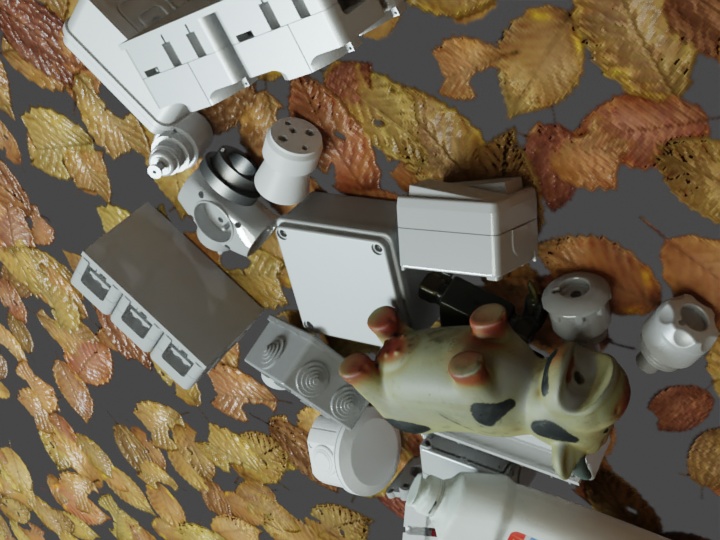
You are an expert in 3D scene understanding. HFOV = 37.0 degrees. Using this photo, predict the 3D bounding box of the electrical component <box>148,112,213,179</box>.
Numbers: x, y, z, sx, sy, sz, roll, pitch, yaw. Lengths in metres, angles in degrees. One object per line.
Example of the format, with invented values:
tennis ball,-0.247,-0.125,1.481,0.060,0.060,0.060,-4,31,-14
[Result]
electrical component,-0.151,-0.099,0.879,0.040,0.078,0.040,11,128,14

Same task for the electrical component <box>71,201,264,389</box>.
electrical component,-0.179,0.025,0.993,0.150,0.089,0.061,43,139,1

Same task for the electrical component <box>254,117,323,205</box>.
electrical component,-0.055,-0.084,0.835,0.045,0.045,0.055,34,138,11

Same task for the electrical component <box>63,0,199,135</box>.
electrical component,-0.161,-0.169,0.823,0.113,0.078,0.057,46,137,-2

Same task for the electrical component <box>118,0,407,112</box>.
electrical component,-0.058,-0.168,0.720,0.186,0.105,0.060,-8,118,43

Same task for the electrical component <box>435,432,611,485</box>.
electrical component,0.130,0.117,0.838,0.121,0.078,0.063,16,154,29

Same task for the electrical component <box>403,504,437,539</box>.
electrical component,0.068,0.221,0.901,0.055,0.066,0.048,-1,163,22

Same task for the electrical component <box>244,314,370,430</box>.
electrical component,-0.042,0.088,0.923,0.100,0.048,0.100,38,171,-29

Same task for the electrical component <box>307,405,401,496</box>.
electrical component,-0.005,0.161,0.975,0.051,0.080,0.080,1,124,45

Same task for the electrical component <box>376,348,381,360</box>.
electrical component,0.041,0.090,0.904,0.043,0.043,0.081,-19,110,46

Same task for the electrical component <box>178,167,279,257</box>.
electrical component,-0.117,-0.042,0.921,0.077,0.044,0.079,39,140,5

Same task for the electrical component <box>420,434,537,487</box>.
electrical component,0.095,0.160,0.905,0.096,0.061,0.061,16,132,29

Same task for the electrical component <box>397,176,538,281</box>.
electrical component,0.070,-0.033,0.757,0.096,0.062,0.061,7,108,36

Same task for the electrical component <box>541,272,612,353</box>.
electrical component,0.158,0.036,0.765,0.048,0.048,0.062,8,134,34

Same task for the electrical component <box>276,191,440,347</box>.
electrical component,0.000,0.000,0.852,0.109,0.056,0.108,10,129,33

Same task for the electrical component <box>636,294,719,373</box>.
electrical component,0.211,0.048,0.732,0.043,0.043,0.062,38,141,7

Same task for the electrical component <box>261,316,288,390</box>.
electrical component,-0.071,0.074,0.985,0.040,0.040,0.078,23,135,23
